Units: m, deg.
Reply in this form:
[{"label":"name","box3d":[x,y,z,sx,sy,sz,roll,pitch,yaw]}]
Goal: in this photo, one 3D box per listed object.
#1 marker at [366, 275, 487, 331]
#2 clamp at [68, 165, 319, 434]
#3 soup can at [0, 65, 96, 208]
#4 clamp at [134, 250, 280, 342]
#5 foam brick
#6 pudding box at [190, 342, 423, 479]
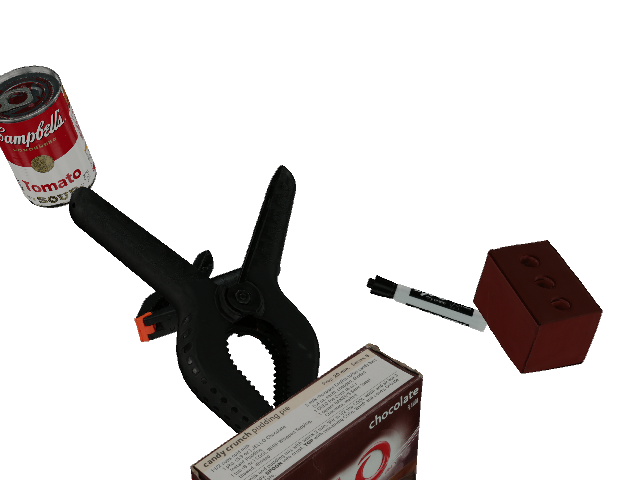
[{"label":"marker","box3d":[0.103,0.060,1.033,0.121,0.020,0.020,19,1,3]},{"label":"clamp","box3d":[-0.067,0.041,0.682,0.164,0.210,0.036,-3,-30,-28]},{"label":"soup can","box3d":[-0.235,-0.085,0.895,0.068,0.068,0.102,0,-42,11]},{"label":"clamp","box3d":[-0.125,0.057,1.149,0.120,0.039,0.171,-6,25,35]},{"label":"foam brick","box3d":[0.152,0.047,0.755,0.052,0.051,0.078,-8,44,-22]},{"label":"pudding box","box3d":[-0.004,0.112,0.483,0.039,0.090,0.113,30,46,33]}]
